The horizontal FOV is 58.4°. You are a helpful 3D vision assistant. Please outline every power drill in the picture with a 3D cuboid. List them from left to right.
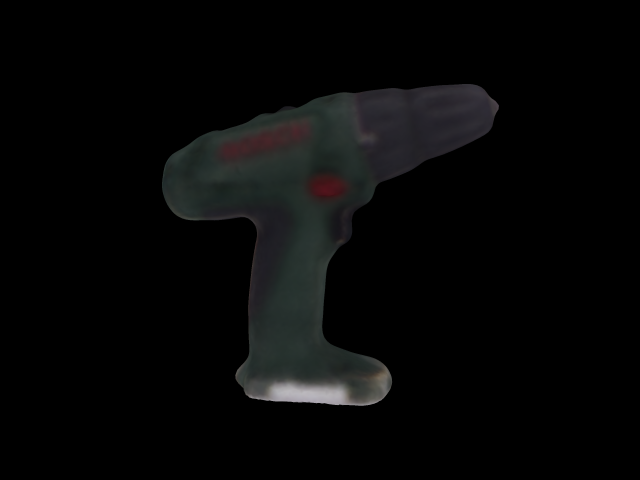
[{"bbox_3d":[0.004,0.001,0.400,0.229,0.208,0.076,1,4,11],"label":"power drill"}]
